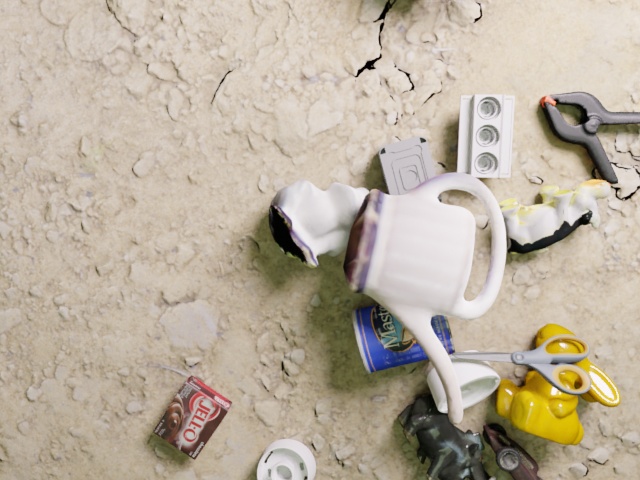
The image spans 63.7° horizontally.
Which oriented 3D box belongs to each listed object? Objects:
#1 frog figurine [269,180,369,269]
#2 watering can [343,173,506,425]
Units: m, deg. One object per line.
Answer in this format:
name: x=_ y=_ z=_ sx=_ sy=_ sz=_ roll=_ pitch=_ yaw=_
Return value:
frog figurine: x=0.003 y=-0.041 z=0.822 sx=0.161 sy=0.120 sz=0.138 roll=-37 pitch=83 yaw=-27
watering can: x=0.141 y=0.063 z=0.730 sx=0.224 sy=0.103 sz=0.350 roll=13 pitch=81 yaw=5
